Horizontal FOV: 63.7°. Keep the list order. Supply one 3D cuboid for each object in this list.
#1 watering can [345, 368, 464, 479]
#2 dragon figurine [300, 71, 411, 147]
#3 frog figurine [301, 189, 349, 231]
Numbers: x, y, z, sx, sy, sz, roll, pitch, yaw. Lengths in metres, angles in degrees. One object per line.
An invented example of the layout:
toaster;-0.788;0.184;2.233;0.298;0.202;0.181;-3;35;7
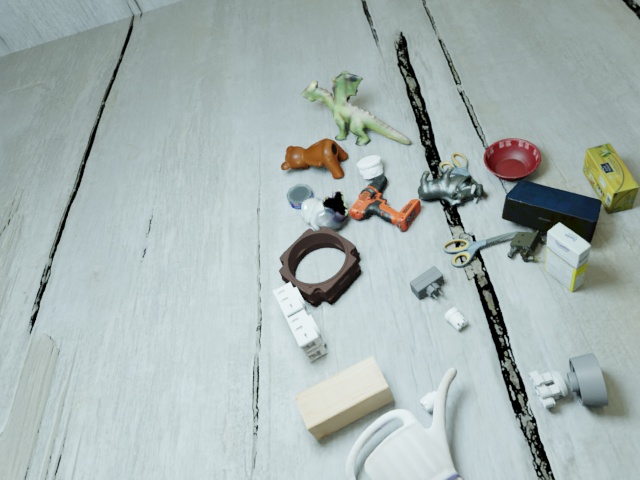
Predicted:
watering can;0.216;0.448;1.090;0.349;0.102;0.228;-39;53;-6
dragon figurine;0.115;-0.453;1.742;0.412;0.237;0.124;17;56;30
frog figurine;0.005;-0.080;1.586;0.157;0.121;0.140;-28;28;43
